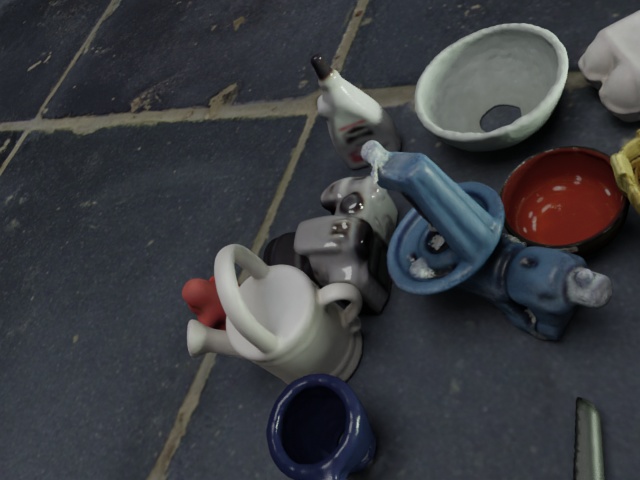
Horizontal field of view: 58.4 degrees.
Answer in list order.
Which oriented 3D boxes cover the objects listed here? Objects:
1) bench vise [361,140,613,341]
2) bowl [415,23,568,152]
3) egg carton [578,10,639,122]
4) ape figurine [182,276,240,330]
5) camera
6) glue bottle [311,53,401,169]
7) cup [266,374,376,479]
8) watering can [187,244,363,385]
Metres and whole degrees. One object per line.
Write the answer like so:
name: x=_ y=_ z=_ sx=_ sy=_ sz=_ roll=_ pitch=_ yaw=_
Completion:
bench vise: x=0.134 y=-0.011 z=0.487 sx=0.206 sy=0.220 sz=0.121 roll=1 pitch=61 yaw=33
bowl: x=0.196 y=-0.158 z=0.646 sx=0.167 sy=0.075 sz=0.167 roll=-16 pitch=53 yaw=23
egg carton: x=0.348 y=-0.186 z=0.574 sx=0.150 sy=0.070 sz=0.107 roll=-26 pitch=50 yaw=15
ape figurine: x=-0.127 y=0.073 z=0.681 sx=0.075 sy=0.092 sz=0.078 roll=9 pitch=66 yaw=36
camera: x=0.006 y=0.002 z=0.639 sx=0.136 sy=0.101 sz=0.143 roll=-6 pitch=57 yaw=29
glue bottle: x=0.033 y=-0.154 z=0.679 sx=0.078 sy=0.174 sz=0.037 roll=-22 pitch=51 yaw=19
cup: x=0.016 y=0.188 z=0.512 sx=0.091 sy=0.095 sz=0.117 roll=-30 pitch=49 yaw=11
watering can: x=-0.048 y=0.079 z=0.558 sx=0.173 sy=0.195 sz=0.100 roll=-39 pitch=48 yaw=3
